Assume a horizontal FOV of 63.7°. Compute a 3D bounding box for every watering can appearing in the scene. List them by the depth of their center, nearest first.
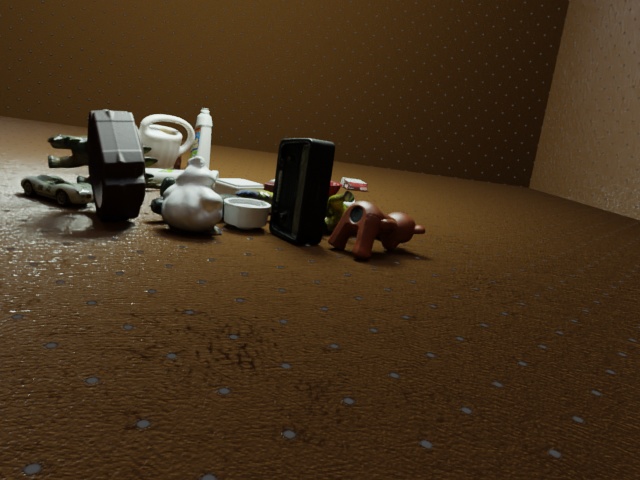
[{"bbox_3d":[-0.587,-0.323,1.741,0.349,0.220,0.105,-5,35,-45],"label":"watering can"}]

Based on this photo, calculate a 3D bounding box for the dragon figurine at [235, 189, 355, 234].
[{"bbox_3d":[0.004,-0.068,1.346,0.412,0.122,0.241,16,-3,24],"label":"dragon figurine"}]

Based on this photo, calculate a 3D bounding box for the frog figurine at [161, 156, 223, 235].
[{"bbox_3d":[-0.265,-0.095,1.085,0.138,0.158,0.123,16,14,30],"label":"frog figurine"}]
